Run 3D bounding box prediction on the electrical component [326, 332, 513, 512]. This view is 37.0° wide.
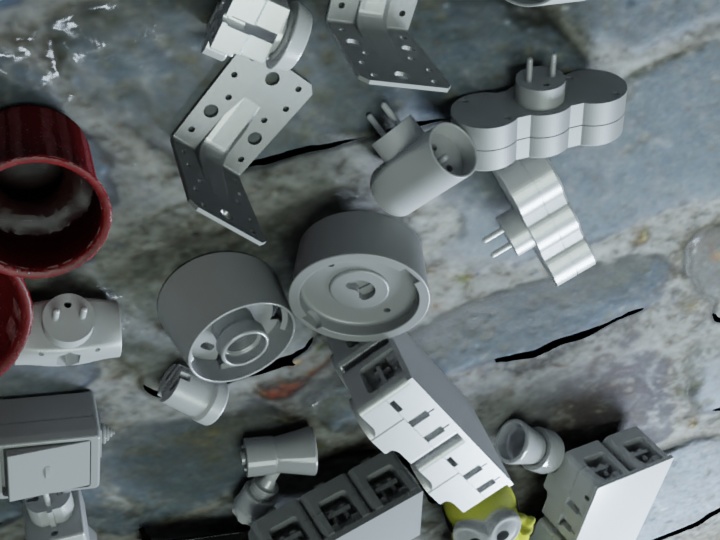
[{"bbox_3d":[0.048,0.121,0.928,0.060,0.105,0.186,-35,131,8],"label":"electrical component"}]

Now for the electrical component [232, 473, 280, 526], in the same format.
[{"bbox_3d":[-0.091,0.204,0.986,0.035,0.035,0.061,17,117,-31],"label":"electrical component"}]

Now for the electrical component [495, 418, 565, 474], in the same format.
[{"bbox_3d":[0.167,0.174,1.056,0.055,0.045,0.045,22,116,-34],"label":"electrical component"}]

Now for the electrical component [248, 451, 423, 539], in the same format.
[{"bbox_3d":[-0.022,0.237,0.996,0.150,0.061,0.089,-25,144,-19],"label":"electrical component"}]

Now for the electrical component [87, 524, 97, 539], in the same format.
[{"bbox_3d":[-0.260,0.263,0.952,0.078,0.058,0.057,-29,129,2],"label":"electrical component"}]

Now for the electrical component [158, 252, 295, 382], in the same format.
[{"bbox_3d":[-0.103,0.039,0.848,0.099,0.064,0.099,-20,142,-17],"label":"electrical component"}]

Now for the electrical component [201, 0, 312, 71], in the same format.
[{"bbox_3d":[-0.065,-0.160,0.703,0.055,0.048,0.066,20,118,-24],"label":"electrical component"}]

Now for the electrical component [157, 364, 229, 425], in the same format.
[{"bbox_3d":[-0.138,0.101,0.884,0.046,0.040,0.040,30,111,-31],"label":"electrical component"}]

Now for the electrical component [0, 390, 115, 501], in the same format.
[{"bbox_3d":[-0.244,0.141,0.859,0.096,0.061,0.061,-3,127,-19],"label":"electrical component"}]

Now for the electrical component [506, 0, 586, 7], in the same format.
[{"bbox_3d":[0.123,-0.221,0.697,0.064,0.099,0.099,-6,128,-25],"label":"electrical component"}]

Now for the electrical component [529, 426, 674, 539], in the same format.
[{"bbox_3d":[0.240,0.256,1.122,0.105,0.060,0.186,-13,131,-31],"label":"electrical component"}]

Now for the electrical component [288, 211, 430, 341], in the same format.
[{"bbox_3d":[0.000,0.000,0.837,0.108,0.060,0.108,1,140,1],"label":"electrical component"}]

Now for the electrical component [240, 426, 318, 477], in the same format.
[{"bbox_3d":[-0.073,0.164,0.958,0.065,0.044,0.044,-4,128,-12],"label":"electrical component"}]

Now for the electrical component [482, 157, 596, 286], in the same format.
[{"bbox_3d":[0.134,-0.036,0.873,0.074,0.052,0.138,-31,131,4],"label":"electrical component"}]

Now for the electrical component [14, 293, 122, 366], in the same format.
[{"bbox_3d":[-0.215,0.041,0.789,0.077,0.043,0.079,-3,162,-19],"label":"electrical component"}]

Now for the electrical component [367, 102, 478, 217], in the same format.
[{"bbox_3d":[0.035,-0.087,0.791,0.079,0.044,0.077,52,141,-6],"label":"electrical component"}]

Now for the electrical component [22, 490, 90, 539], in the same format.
[{"bbox_3d":[-0.257,0.200,0.897,0.047,0.065,0.076,-12,130,-13],"label":"electrical component"}]

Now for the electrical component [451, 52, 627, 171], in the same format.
[{"bbox_3d":[0.134,-0.127,0.801,0.138,0.052,0.073,-14,130,-12],"label":"electrical component"}]
